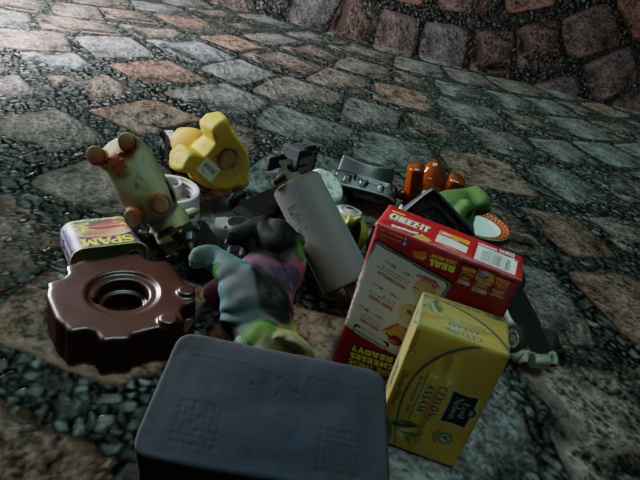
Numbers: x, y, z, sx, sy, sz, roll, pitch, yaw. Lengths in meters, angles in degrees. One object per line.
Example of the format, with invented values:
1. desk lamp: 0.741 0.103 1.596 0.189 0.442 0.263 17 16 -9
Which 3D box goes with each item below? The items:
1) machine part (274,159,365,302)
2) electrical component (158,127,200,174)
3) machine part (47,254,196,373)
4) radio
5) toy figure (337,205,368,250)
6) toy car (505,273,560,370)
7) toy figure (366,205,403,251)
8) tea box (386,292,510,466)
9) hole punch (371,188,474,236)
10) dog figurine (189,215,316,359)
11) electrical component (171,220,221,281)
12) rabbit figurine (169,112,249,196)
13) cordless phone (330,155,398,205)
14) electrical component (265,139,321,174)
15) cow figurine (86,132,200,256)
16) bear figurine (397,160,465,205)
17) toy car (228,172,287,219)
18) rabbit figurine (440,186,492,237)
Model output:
1. machine part: 0.002 -0.010 0.781 0.079 0.079 0.243 -23 85 -46
2. electrical component: -0.251 -0.183 1.090 0.134 0.058 0.115 -5 37 -29
3. machine part: -0.243 0.082 0.660 0.179 0.056 0.179 9 30 -5
4. radio: -0.050 0.180 0.528 0.230 0.073 0.131 12 47 -5
5. toy figure: -0.004 -0.004 0.873 0.180 0.089 0.082 -20 41 -31
6. toy car: 0.291 0.107 0.812 0.073 0.056 0.202 8 44 -21
7. toy figure: 0.128 -0.014 0.960 0.058 0.064 0.154 2 23 28
8. tea box: 0.127 0.152 0.581 0.098 0.169 0.068 17 29 8
9. hole punch: 0.168 -0.007 0.857 0.142 0.116 0.092 43 56 -12
10. dog figurine: -0.055 0.083 0.676 0.191 0.108 0.219 -30 54 -26
11. electrical component: -0.165 0.015 0.764 0.045 0.102 0.078 -13 30 28
12. rabbit figurine: -0.197 -0.157 0.962 0.173 0.122 0.162 27 -3 43
13. cordless phone: 0.073 -0.071 1.035 0.147 0.088 0.184 16 42 2
14. electrical component: -0.057 -0.164 1.119 0.048 0.074 0.119 30 30 26
15. cow figurine: -0.249 -0.062 0.792 0.085 0.194 0.127 -28 13 3
16. bear figurine: 0.233 -0.121 1.117 0.120 0.131 0.196 20 37 7
17. toy car: -0.084 -0.065 0.968 0.089 0.053 0.202 44 39 8
18. rabbit figurine: 0.247 -0.007 0.948 0.159 0.121 0.170 4 46 -29
